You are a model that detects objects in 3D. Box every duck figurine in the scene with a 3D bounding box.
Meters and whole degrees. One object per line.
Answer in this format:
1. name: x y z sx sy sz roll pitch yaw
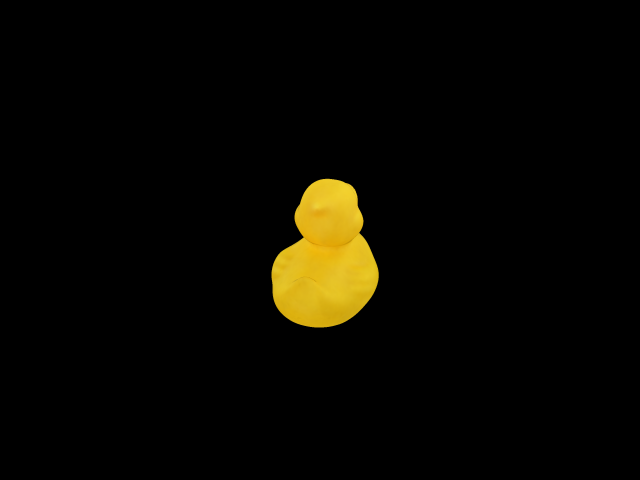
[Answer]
1. duck figurine: 0.004 0.001 0.400 0.077 0.086 0.105 11 39 14
